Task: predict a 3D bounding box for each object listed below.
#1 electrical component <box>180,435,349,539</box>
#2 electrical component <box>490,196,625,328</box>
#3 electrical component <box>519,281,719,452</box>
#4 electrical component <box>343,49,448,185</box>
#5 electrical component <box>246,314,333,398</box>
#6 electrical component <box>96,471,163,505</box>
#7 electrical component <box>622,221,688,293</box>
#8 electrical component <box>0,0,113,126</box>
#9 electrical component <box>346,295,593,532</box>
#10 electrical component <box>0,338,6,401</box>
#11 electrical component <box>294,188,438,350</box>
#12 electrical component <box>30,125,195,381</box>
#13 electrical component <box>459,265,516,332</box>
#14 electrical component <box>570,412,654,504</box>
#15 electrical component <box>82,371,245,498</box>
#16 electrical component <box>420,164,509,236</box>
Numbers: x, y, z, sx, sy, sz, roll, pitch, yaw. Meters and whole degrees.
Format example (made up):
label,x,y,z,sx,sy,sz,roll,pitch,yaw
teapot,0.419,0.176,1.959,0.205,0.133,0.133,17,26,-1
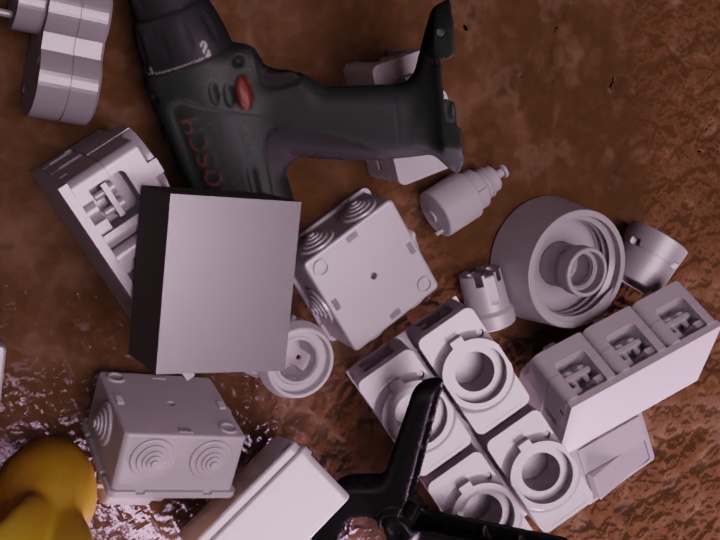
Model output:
label,x,y,z,sx,sy,sz,roll,pitch,yaw
electrical component,-0.071,0.176,0.770,0.109,0.109,0.056,-44,94,-12
electrical component,0.169,-0.004,0.887,0.108,0.060,0.108,-6,104,-26
electrical component,0.212,0.079,0.895,0.150,0.061,0.089,-25,147,-16
electrical component,0.031,-0.113,0.793,0.050,0.056,0.089,-23,111,-22
electrical component,-0.055,0.060,0.786,0.078,0.057,0.058,28,88,-30
electrical component,-0.151,0.147,0.764,0.078,0.040,0.040,9,97,-29
electrical component,0.247,-0.009,0.932,0.055,0.055,0.047,32,90,-30
electrical component,-0.196,-0.163,0.664,0.074,0.052,0.138,7,98,-28
electrical component,0.087,0.129,0.837,0.105,0.060,0.186,-35,101,-4
electrical component,-0.263,0.086,0.680,0.062,0.061,0.096,5,99,-29
electrical component,0.000,0.000,0.806,0.100,0.048,0.099,-37,116,-15
electrical component,-0.140,-0.014,0.706,0.062,0.089,0.150,-37,115,-16
electrical component,0.102,0.023,0.871,0.040,0.040,0.046,-21,104,-22
electrical component,0.214,0.151,0.946,0.096,0.061,0.061,-29,113,-19
electrical component,-0.134,0.110,0.733,0.100,0.100,0.048,7,111,-29
electrical component,0.083,-0.059,0.841,0.078,0.040,0.040,-33,114,-18
